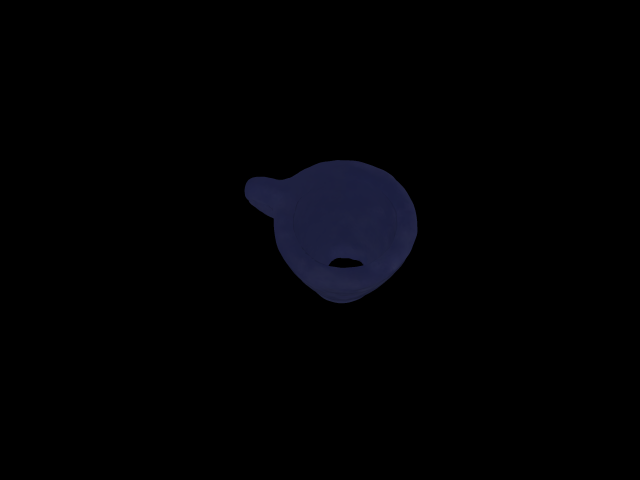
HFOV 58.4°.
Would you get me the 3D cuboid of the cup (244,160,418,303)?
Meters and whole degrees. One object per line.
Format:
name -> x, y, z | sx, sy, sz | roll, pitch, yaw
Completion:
cup -> 0.004, 0.001, 0.400 | 0.117, 0.095, 0.092 | 22, 65, 11
